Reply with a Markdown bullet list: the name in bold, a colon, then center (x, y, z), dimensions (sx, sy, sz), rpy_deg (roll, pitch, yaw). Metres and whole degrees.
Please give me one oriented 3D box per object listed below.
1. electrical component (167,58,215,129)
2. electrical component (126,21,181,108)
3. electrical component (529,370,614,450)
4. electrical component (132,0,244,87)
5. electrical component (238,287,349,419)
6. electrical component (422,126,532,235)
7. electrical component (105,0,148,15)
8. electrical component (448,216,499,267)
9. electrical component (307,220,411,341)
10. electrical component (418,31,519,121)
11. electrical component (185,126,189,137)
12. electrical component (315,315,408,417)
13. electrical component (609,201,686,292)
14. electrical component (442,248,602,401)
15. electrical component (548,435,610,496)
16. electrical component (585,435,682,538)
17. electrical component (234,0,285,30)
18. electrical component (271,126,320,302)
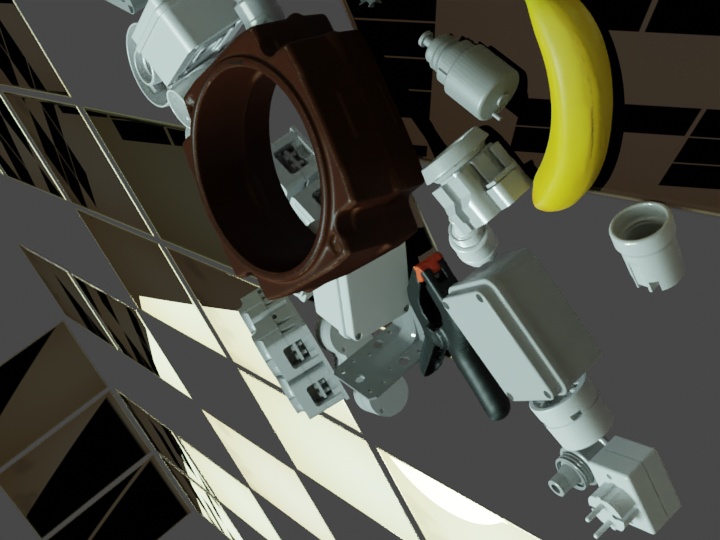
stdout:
- **electrical component**: center (-0.149, -0.171, 1.047), dimensions (0.044, 0.077, 0.079), rpy_deg (55, 158, -7)
- **electrical component**: center (-0.198, -0.219, 1.121), dimensions (0.099, 0.064, 0.099), rpy_deg (37, 140, 38)
- **electrical component**: center (0.176, 0.115, 0.887), dimensions (0.047, 0.055, 0.055), rpy_deg (53, 159, -14)
- **electrical component**: center (-0.155, -0.223, 0.978), dimensions (0.057, 0.078, 0.113), rpy_deg (53, 158, -6)
- **electrical component**: center (-0.085, 0.092, 1.280), dimensions (0.105, 0.060, 0.186), rpy_deg (61, 175, -22)
- **electrical component**: center (0.082, -0.067, 0.782), dimensions (0.057, 0.058, 0.078), rpy_deg (50, 158, -4)
- **electrical component**: center (-0.225, -0.309, 1.010), dimensions (0.078, 0.057, 0.113), rpy_deg (33, 152, 39)
- **electrical component**: center (0.086, -0.028, 0.846), dimensions (0.035, 0.035, 0.061), rpy_deg (35, 175, 36)
- **electrical component**: center (0.000, 0.000, 1.003), dimensions (0.057, 0.078, 0.113), rpy_deg (35, 144, 41)
- **electrical component**: center (0.071, -0.134, 0.722), dimensions (0.078, 0.040, 0.040), rpy_deg (43, 157, 22)
- **electrical component**: center (-0.148, -0.143, 1.123), dimensions (0.047, 0.055, 0.055), rpy_deg (-2, 124, 59)
- **electrical component**: center (0.010, 0.104, 1.196), dimensions (0.138, 0.052, 0.074), rpy_deg (59, 157, -18)
- **electrical component**: center (0.185, -0.014, 0.687), dimensions (0.040, 0.040, 0.046), rpy_deg (23, 150, 50)
- **electrical component**: center (0.129, 0.047, 0.867), dimensions (0.113, 0.057, 0.078), rpy_deg (54, 158, -7)
- **electrical component**: center (0.190, 0.169, 0.931), dimensions (0.048, 0.062, 0.048), rpy_deg (42, 156, 23)
- **electrical component**: center (0.216, 0.189, 0.891), dimensions (0.047, 0.077, 0.065), rpy_deg (13, 136, 58)
- **electrical component**: center (-0.091, -0.228, 0.903), dimensions (0.061, 0.035, 0.035), rpy_deg (58, 158, -10)
- **electrical component**: center (-0.065, -0.048, 1.097), dimensions (0.105, 0.060, 0.186), rpy_deg (47, 158, 11)
